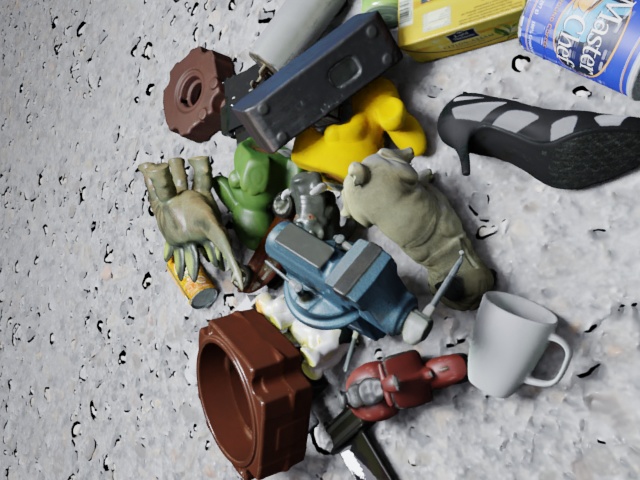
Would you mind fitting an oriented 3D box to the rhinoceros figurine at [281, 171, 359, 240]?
[{"bbox_3d":[-0.002,-0.002,0.752,0.073,0.112,0.190,0,106,38],"label":"rhinoceros figurine"}]

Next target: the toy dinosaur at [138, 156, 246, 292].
[{"bbox_3d":[-0.212,-0.036,0.879,0.472,0.105,0.198,24,127,64],"label":"toy dinosaur"}]

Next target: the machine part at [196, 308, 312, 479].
[{"bbox_3d":[-0.103,0.219,0.770,0.202,0.087,0.200,34,126,48],"label":"machine part"}]

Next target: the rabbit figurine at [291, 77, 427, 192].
[{"bbox_3d":[0.061,-0.155,0.744,0.163,0.121,0.173,10,71,46],"label":"rabbit figurine"}]

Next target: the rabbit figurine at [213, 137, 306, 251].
[{"bbox_3d":[-0.111,-0.070,0.868,0.159,0.121,0.170,35,120,40],"label":"rabbit figurine"}]

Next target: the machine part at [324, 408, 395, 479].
[{"bbox_3d":[0.061,0.292,0.729,0.084,0.039,0.139,-43,58,19],"label":"machine part"}]

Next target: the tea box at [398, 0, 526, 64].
[{"bbox_3d":[0.188,-0.301,0.689,0.170,0.068,0.098,-2,83,37],"label":"tea box"}]

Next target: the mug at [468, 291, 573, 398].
[{"bbox_3d":[0.221,0.126,0.606,0.110,0.081,0.107,27,111,32],"label":"mug"}]

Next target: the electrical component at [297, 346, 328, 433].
[{"bbox_3d":[-0.028,0.225,0.800,0.075,0.047,0.119,-53,57,22],"label":"electrical component"}]

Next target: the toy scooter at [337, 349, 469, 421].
[{"bbox_3d":[0.087,0.180,0.662,0.184,0.135,0.075,-28,69,33],"label":"toy scooter"}]

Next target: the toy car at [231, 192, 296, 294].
[{"bbox_3d":[-0.062,0.009,0.830,0.053,0.089,0.202,43,110,29],"label":"toy car"}]

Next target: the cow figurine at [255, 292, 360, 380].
[{"bbox_3d":[-0.023,0.119,0.792,0.168,0.098,0.068,40,149,38],"label":"cow figurine"}]

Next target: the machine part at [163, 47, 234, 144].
[{"bbox_3d":[-0.232,-0.276,1.024,0.179,0.056,0.179,-7,79,38],"label":"machine part"}]

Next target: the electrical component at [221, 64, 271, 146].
[{"bbox_3d":[-0.114,-0.225,0.924,0.115,0.058,0.134,-15,75,38],"label":"electrical component"}]

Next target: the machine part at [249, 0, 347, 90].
[{"bbox_3d":[-0.033,-0.336,0.840,0.079,0.079,0.243,38,94,35],"label":"machine part"}]

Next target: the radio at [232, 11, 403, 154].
[{"bbox_3d":[-0.006,-0.216,0.735,0.229,0.073,0.131,-38,23,0],"label":"radio"}]

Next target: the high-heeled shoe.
[{"bbox_3d":[0.263,-0.135,0.628,0.249,0.086,0.145,-4,49,20],"label":"high-heeled shoe"}]

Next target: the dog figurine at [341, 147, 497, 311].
[{"bbox_3d":[0.120,-0.007,0.644,0.121,0.172,0.191,-52,50,29],"label":"dog figurine"}]

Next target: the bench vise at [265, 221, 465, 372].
[{"bbox_3d":[0.045,0.069,0.641,0.224,0.240,0.129,18,66,26],"label":"bench vise"}]
